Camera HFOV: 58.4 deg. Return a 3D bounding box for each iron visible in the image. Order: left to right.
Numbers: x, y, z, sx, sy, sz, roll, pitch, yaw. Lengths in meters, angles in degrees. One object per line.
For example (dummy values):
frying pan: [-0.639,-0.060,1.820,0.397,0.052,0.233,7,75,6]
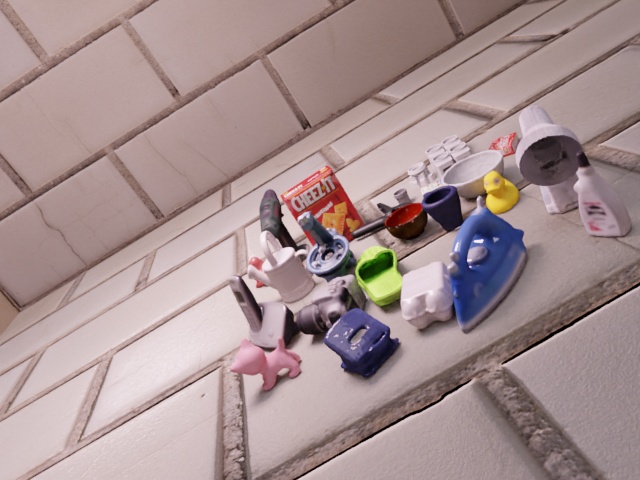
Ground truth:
iron: [0.292,0.036,1.080,0.118,0.142,0.259,-11,29,44]

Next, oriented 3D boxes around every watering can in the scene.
watering can: [-0.110,0.066,1.511,0.173,0.194,0.100,-33,21,-2]

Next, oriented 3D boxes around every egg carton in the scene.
egg carton: [0.215,0.106,1.132,0.107,0.069,0.150,-24,22,21]

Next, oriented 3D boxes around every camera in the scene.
camera: [0.017,0.149,1.275,0.136,0.101,0.143,-21,23,27]

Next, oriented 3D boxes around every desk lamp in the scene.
desk lamp: [0.471,-0.161,1.170,0.117,0.214,0.203,-23,22,23]

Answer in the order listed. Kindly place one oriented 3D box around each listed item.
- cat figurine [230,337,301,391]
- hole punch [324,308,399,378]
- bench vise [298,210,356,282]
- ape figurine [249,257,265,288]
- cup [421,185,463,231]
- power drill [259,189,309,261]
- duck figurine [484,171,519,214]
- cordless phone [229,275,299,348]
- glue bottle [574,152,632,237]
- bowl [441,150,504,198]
cat figurine: [-0.121,0.252,1.211,0.128,0.118,0.067,-30,21,4]
hole punch: [0.079,0.193,1.098,0.109,0.091,0.100,-42,23,-25]
bench vise: [0.003,0.012,1.438,0.121,0.220,0.207,-32,20,0]
ape figurine: [-0.179,0.090,1.705,0.076,0.092,0.077,-35,21,-8]
cup: [0.298,-0.073,1.389,0.092,0.095,0.117,-36,21,-10]
power drill: [-0.116,-0.032,1.728,0.075,0.209,0.229,-28,21,12]
duck figurine: [0.417,-0.123,1.344,0.077,0.086,0.105,-16,26,37]
cordless phone: [-0.142,0.163,1.349,0.147,0.185,0.094,-8,32,48]
glue bottle: [0.490,-0.083,1.021,0.037,0.173,0.078,-43,23,-27]
bowl: [0.399,-0.156,1.462,0.167,0.075,0.167,-28,21,12]
